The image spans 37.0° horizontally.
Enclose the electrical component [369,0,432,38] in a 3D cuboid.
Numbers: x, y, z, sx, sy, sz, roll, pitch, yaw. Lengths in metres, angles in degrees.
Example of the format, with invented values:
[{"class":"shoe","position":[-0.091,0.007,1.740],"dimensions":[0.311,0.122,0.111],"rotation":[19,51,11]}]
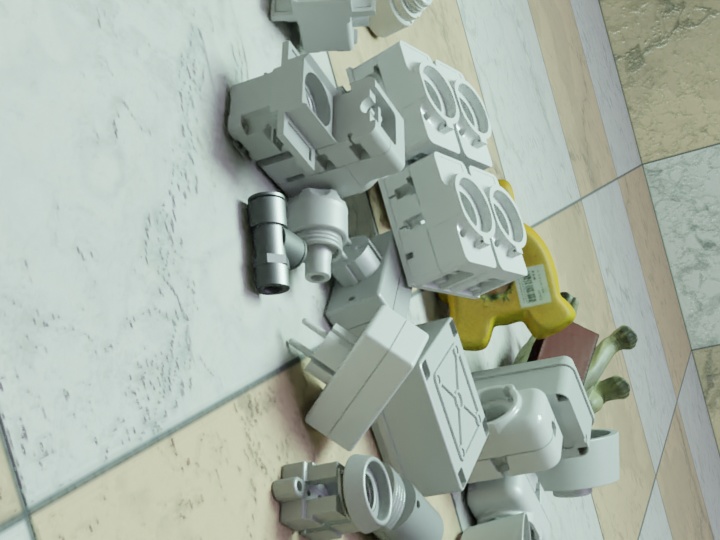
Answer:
[{"class":"electrical component","position":[0.039,-0.248,1.011],"dimensions":[0.040,0.078,0.040],"rotation":[24,58,-45]}]

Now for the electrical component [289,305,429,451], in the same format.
[{"class":"electrical component","position":[-0.011,0.060,0.707],"dimensions":[0.076,0.083,0.047],"rotation":[34,27,1]}]

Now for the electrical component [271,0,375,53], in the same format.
[{"class":"electrical component","position":[-0.027,-0.235,0.851],"dimensions":[0.063,0.079,0.121],"rotation":[82,7,-58]}]

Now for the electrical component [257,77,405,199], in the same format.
[{"class":"electrical component","position":[-0.018,-0.087,0.748],"dimensions":[0.055,0.089,0.050],"rotation":[47,36,-50]}]

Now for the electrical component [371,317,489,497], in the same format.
[{"class":"electrical component","position":[0.052,0.106,0.840],"dimensions":[0.108,0.056,0.109],"rotation":[71,22,-11]}]

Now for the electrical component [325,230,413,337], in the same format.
[{"class":"electrical component","position":[0.000,0.000,0.796],"dimensions":[0.075,0.047,0.083],"rotation":[55,28,-27]}]

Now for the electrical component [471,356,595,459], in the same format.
[{"class":"electrical component","position":[0.151,0.130,0.986],"dimensions":[0.078,0.113,0.057],"rotation":[64,27,-25]}]

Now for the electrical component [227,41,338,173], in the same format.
[{"class":"electrical component","position":[-0.052,-0.105,0.712],"dimensions":[0.042,0.064,0.081],"rotation":[48,35,-48]}]

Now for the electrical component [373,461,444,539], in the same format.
[{"class":"electrical component","position":[0.023,0.167,0.750],"dimensions":[0.081,0.043,0.043],"rotation":[53,31,-43]}]

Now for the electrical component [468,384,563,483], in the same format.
[{"class":"electrical component","position":[0.120,0.140,0.929],"dimensions":[0.059,0.095,0.053],"rotation":[65,25,-24]}]

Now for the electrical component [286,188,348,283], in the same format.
[{"class":"electrical component","position":[-0.029,-0.022,0.742],"dimensions":[0.043,0.043,0.062],"rotation":[42,40,-54]}]

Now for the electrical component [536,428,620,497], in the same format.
[{"class":"electrical component","position":[0.217,0.202,1.116],"dimensions":[0.108,0.108,0.060],"rotation":[0,82,-67]}]

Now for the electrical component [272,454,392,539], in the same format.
[{"class":"electrical component","position":[-0.013,0.140,0.663],"dimensions":[0.066,0.055,0.048],"rotation":[47,35,-50]}]

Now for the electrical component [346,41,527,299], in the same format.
[{"class":"electrical component","position":[0.065,-0.078,0.850],"dimensions":[0.105,0.060,0.186],"rotation":[11,59,-55]}]

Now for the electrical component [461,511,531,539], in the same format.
[{"class":"electrical component","position":[0.123,0.257,0.906],"dimensions":[0.099,0.064,0.099],"rotation":[47,35,-50]}]

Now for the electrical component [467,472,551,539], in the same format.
[{"class":"electrical component","position":[0.136,0.216,0.975],"dimensions":[0.095,0.054,0.059],"rotation":[62,26,-30]}]
